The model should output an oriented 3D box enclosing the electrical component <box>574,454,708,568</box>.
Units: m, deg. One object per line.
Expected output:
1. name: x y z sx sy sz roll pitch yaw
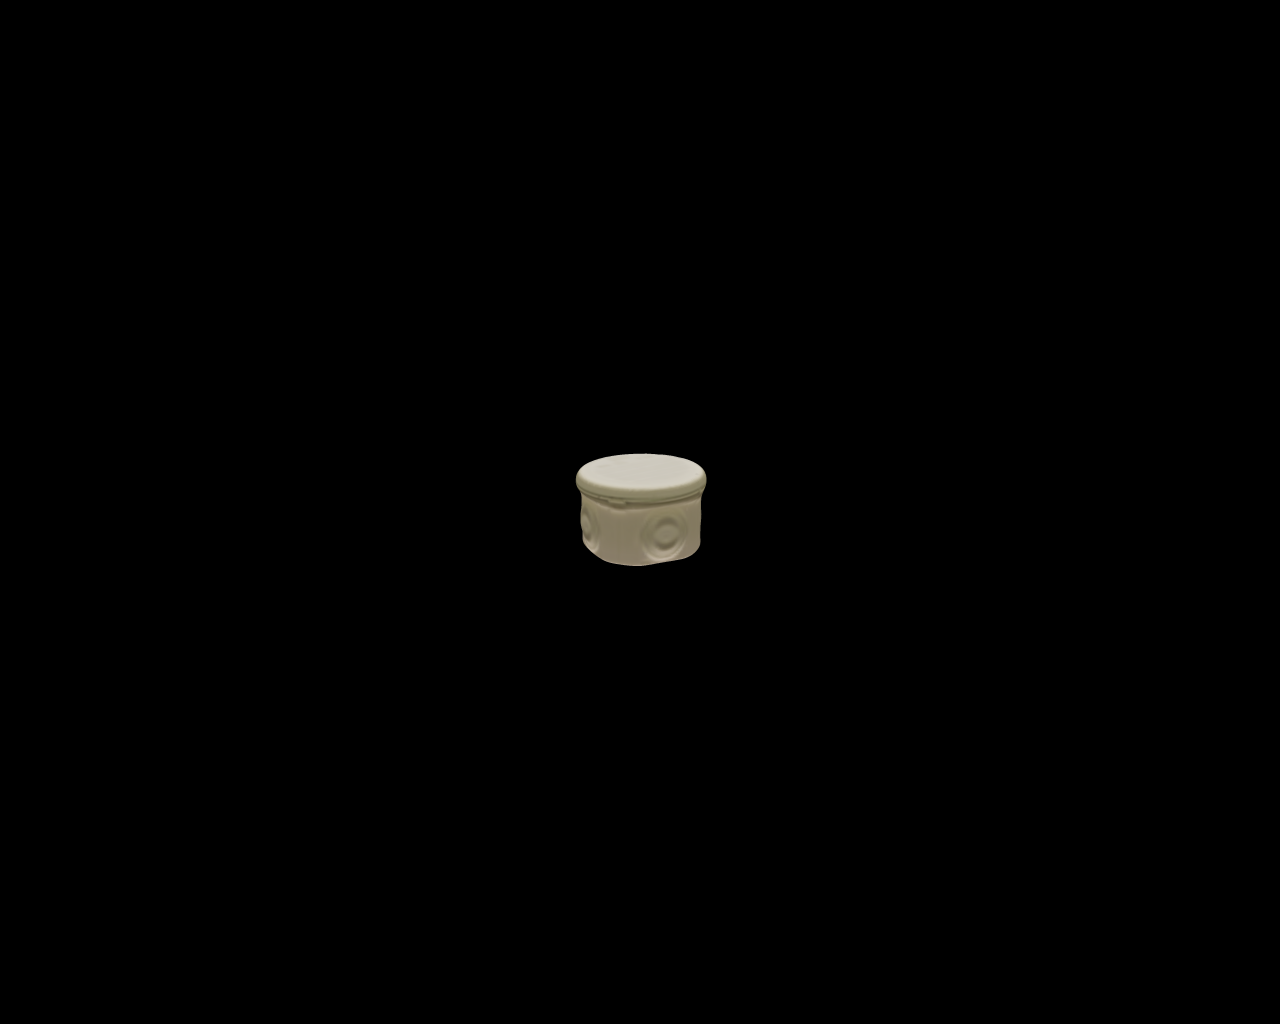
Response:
1. electrical component: 0.001 -0.003 0.650 0.080 0.051 0.080 0 18 0
